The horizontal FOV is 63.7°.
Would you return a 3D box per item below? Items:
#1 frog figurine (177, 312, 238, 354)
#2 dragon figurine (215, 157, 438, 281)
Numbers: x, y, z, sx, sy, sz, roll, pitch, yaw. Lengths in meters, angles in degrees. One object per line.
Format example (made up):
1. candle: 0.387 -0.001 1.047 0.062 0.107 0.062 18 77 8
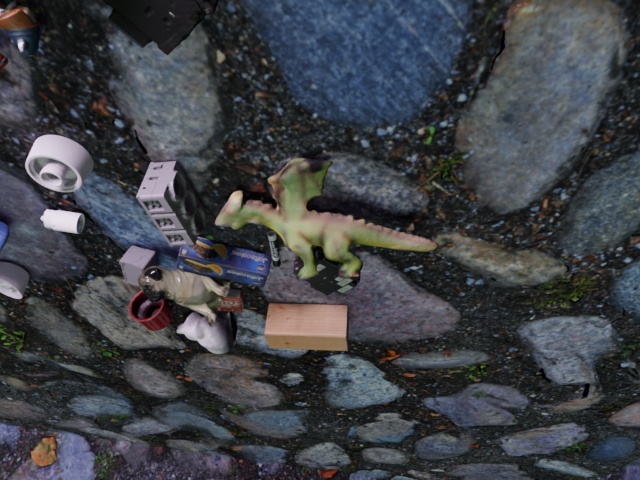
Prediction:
1. frog figurine: -0.307 0.248 1.377 0.159 0.124 0.135 -9 161 0
2. dragon figurine: 0.003 -0.049 0.973 0.409 0.125 0.237 -7 132 14
